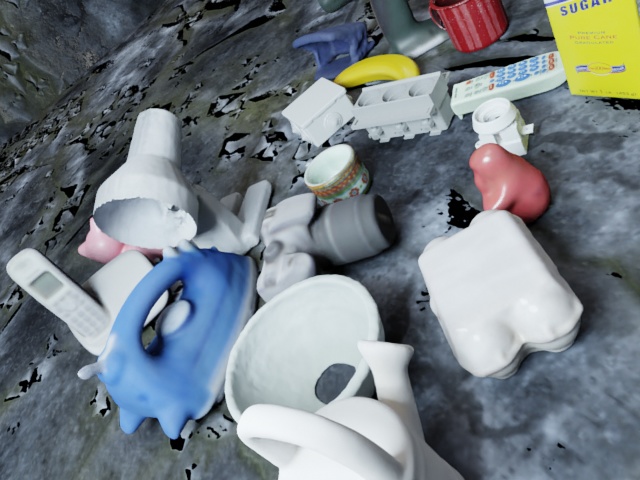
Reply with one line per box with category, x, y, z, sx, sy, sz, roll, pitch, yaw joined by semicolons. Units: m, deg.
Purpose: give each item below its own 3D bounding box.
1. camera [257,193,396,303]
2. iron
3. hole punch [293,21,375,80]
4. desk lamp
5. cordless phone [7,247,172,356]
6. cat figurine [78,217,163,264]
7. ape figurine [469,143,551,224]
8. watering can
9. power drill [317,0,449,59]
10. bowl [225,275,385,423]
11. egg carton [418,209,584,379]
camera;0.006;0.002;0.630;0.136;0.101;0.143;-18;41;27
iron;-0.164;0.086;0.659;0.118;0.142;0.258;-9;46;35
hole punch;0.022;-0.341;0.989;0.108;0.091;0.101;8;57;46
desk lamp;-0.179;-0.057;0.763;0.117;0.214;0.203;-19;41;27
cordless phone;-0.311;0.058;0.783;0.147;0.186;0.094;-42;36;-2
cat figurine;-0.310;0.011;0.890;0.127;0.118;0.067;-6;48;38
ape figurine;0.174;-0.058;0.550;0.075;0.092;0.078;6;56;45
watering can;0.023;0.149;0.379;0.100;0.195;0.173;-21;40;24
power drill;0.116;-0.382;0.846;0.229;0.209;0.075;-26;38;18
bowl;-0.003;0.119;0.536;0.167;0.075;0.167;-24;39;21
egg carton;0.147;0.042;0.488;0.107;0.070;0.150;-31;37;12
